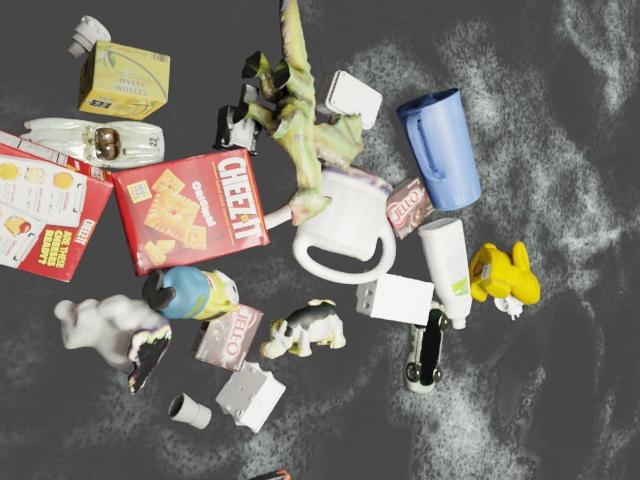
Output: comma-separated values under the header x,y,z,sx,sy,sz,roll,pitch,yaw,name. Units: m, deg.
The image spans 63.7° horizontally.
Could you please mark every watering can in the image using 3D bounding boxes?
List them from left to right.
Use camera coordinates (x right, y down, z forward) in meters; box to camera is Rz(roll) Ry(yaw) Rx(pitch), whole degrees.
x,y,z,sx,sy,sz,roll,pitch,yaw,name
0.003,-0.048,0.963,0.346,0.104,0.226,20,80,-20,watering can

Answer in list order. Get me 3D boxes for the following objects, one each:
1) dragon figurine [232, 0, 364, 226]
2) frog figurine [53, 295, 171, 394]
x,y,z,sx,sy,sz,roll,pitch,yaw,name
-0.013,-0.227,0.901,0.240,0.121,0.416,27,66,-41,dragon figurine
-0.312,0.134,0.778,0.125,0.160,0.134,-51,158,-37,frog figurine
